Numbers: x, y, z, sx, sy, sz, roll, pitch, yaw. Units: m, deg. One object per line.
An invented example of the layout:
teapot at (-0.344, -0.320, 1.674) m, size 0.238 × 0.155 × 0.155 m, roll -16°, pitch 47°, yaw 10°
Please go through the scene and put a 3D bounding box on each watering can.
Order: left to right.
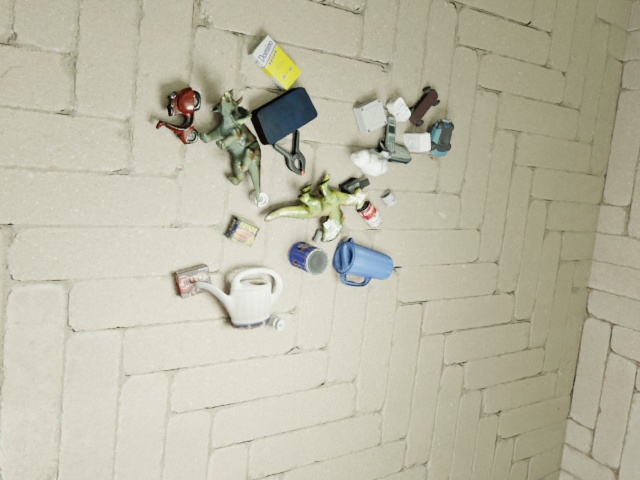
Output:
watering can at (-0.283, 0.213, 1.825) m, size 0.349 × 0.222 × 0.104 m, roll -6°, pitch -167°, yaw -36°

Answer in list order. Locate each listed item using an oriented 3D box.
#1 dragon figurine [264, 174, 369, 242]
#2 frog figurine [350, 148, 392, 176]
dragon figurine at (0.006, -0.098, 1.943) m, size 0.413 × 0.239 × 0.123 m, roll -33°, pitch -160°, yaw -14°
frog figurine at (0.189, -0.301, 2.019) m, size 0.161 × 0.139 × 0.120 m, roll -29°, pitch 144°, yaw -45°
